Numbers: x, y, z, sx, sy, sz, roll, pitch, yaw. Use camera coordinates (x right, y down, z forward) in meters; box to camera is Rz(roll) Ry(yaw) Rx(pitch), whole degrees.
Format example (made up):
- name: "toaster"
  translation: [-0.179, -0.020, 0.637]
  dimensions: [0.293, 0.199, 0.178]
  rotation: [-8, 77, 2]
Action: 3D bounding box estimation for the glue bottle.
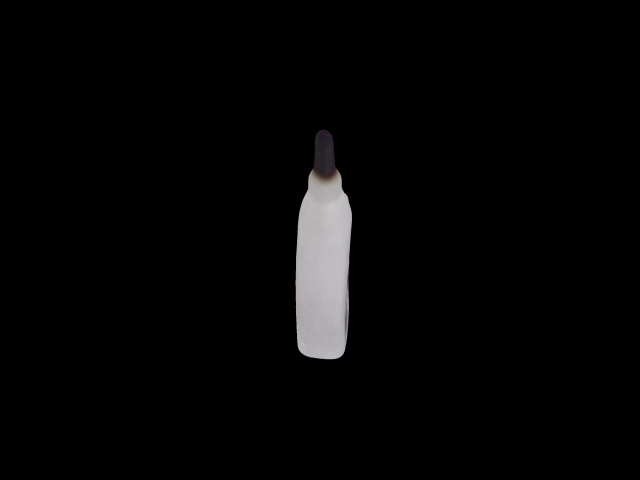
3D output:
- name: "glue bottle"
  translation: [0.004, 0.001, 0.400]
  dimensions: [0.037, 0.173, 0.078]
  rotation: [4, 39, 5]
